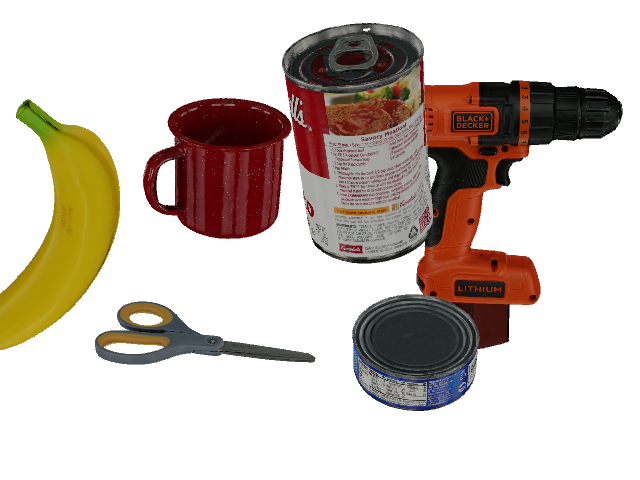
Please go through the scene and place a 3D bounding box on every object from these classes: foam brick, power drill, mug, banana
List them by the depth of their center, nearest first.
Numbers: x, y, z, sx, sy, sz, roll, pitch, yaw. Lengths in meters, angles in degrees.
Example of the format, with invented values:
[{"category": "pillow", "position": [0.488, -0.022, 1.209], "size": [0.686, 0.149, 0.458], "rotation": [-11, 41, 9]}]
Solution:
[{"category": "banana", "position": [-0.160, 0.002, 0.632], "size": [0.069, 0.198, 0.037], "rotation": [19, 36, -9]}, {"category": "mug", "position": [-0.081, -0.051, 0.815], "size": [0.117, 0.081, 0.093], "rotation": [-17, 37, -33]}, {"category": "power drill", "position": [0.150, -0.041, 0.887], "size": [0.184, 0.188, 0.057], "rotation": [2, 21, 8]}, {"category": "foam brick", "position": [0.151, 0.062, 1.050], "size": [0.051, 0.078, 0.053], "rotation": [-11, 18, -34]}]

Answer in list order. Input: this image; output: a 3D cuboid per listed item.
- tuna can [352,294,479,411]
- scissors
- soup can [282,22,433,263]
[{"category": "tuna can", "position": [0.065, 0.076, 0.730], "size": [0.086, 0.034, 0.086], "rotation": [-2, 35, 1]}, {"category": "scissors", "position": [-0.111, 0.088, 1.012], "size": [0.201, 0.016, 0.096], "rotation": [-1, 32, -9]}, {"category": "soup can", "position": [0.021, -0.048, 0.535], "size": [0.068, 0.102, 0.068], "rotation": [-6, 35, 4]}]
